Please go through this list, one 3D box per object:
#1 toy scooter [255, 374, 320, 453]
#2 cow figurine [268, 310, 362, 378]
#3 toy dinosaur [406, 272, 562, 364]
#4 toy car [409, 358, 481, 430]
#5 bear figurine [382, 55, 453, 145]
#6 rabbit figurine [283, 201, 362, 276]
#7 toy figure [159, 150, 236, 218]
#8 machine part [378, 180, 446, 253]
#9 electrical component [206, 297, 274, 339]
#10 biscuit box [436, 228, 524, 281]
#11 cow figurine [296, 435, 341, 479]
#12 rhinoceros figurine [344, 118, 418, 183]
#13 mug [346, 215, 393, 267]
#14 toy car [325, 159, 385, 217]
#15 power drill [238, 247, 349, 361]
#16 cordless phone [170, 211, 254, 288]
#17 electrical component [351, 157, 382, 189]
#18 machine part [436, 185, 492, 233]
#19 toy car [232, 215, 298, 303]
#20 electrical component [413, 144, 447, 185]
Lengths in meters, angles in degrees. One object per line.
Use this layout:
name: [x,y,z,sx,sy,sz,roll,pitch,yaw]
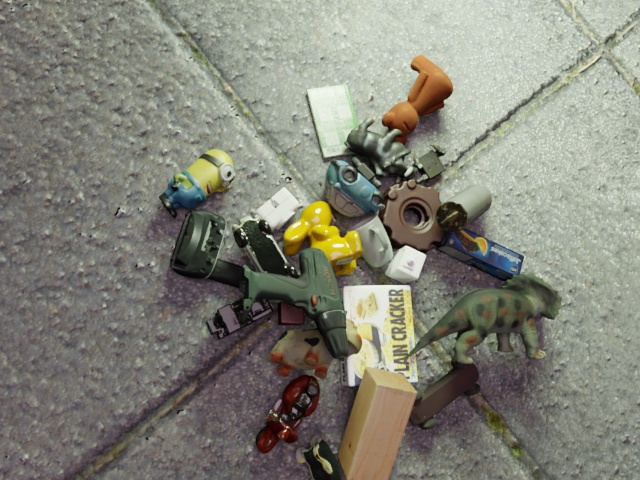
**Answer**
toy scooter: [-0.058,0.351,1.082,0.075,0.135,0.184,40,71,-1]
cow figurine: [0.000,0.215,1.112,0.085,0.195,0.127,56,40,-32]
toy dinosaur: [0.382,0.168,1.200,0.405,0.131,0.192,1,89,-22]
toy car: [0.274,0.341,1.206,0.202,0.053,0.089,-31,102,-18]
bear figurine: [0.229,-0.339,1.330,0.196,0.132,0.120,-42,128,10]
rabbit figurine: [-0.002,-0.004,1.202,0.162,0.121,0.173,-13,67,-7]
toy figure: [-0.266,-0.127,1.167,0.180,0.082,0.089,-36,90,-16]
machine part: [0.222,-0.054,1.280,0.179,0.056,0.179,3,79,-14]
electrical component: [-0.168,0.155,1.110,0.134,0.115,0.058,-25,83,-19]
biscuit box: [0.388,0.031,1.298,0.203,0.059,0.063,24,73,-8]
cow figurine: [0.019,0.487,1.090,0.068,0.098,0.167,-24,84,-24]
rhinoceros figurine: [0.151,-0.208,1.279,0.190,0.073,0.112,28,71,-14]
mug: [0.126,0.006,1.222,0.081,0.110,0.107,-35,101,-23]
toy car: [0.066,-0.107,1.240,0.161,0.109,0.103,41,94,-14]
power drill: [-0.053,0.121,1.036,0.207,0.086,0.232,0,61,-11]
cordless phone: [-0.216,0.024,1.157,0.184,0.089,0.146,20,73,-20]
electrical component: [0.111,-0.156,1.272,0.021,0.063,0.094,-44,80,6]
machine part: [0.340,-0.076,1.262,0.243,0.079,0.079,-29,85,-49]
toy car: [-0.115,0.037,1.138,0.073,0.056,0.202,-26,76,-25]
electrical component: [0.268,-0.190,1.327,0.102,0.045,0.078,-25,83,-17]
